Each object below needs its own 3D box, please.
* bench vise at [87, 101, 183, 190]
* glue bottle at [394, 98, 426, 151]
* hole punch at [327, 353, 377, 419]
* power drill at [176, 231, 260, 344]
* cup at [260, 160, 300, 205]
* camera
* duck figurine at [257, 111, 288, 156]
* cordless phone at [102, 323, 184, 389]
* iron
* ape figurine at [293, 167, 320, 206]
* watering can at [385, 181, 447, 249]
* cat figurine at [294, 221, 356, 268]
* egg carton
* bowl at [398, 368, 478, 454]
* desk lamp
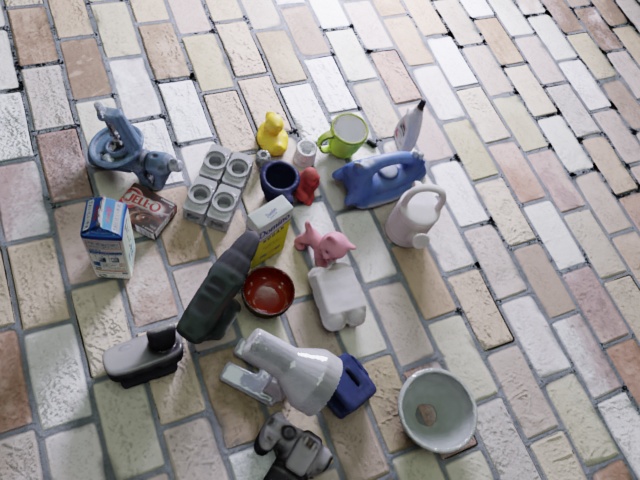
[{"bbox_3d":[-0.398,-0.211,1.224,0.207,0.219,0.121,1,63,-12],"label":"bench vise"},{"bbox_3d":[0.231,-0.296,1.438,0.037,0.173,0.078,-9,66,-17],"label":"glue bottle"},{"bbox_3d":[0.053,0.285,1.147,0.101,0.091,0.108,-34,75,-25],"label":"hole punch"},{"bbox_3d":[-0.194,0.109,1.113,0.075,0.208,0.230,29,61,3],"label":"power drill"},{"bbox_3d":[-0.092,-0.111,1.315,0.092,0.095,0.117,-16,68,-20],"label":"cup"},{"bbox_3d":[-0.065,0.411,1.050,0.143,0.100,0.137,33,61,5],"label":"camera"},{"bbox_3d":[-0.112,-0.265,1.394,0.078,0.086,0.104,-11,66,-18],"label":"duck figurine"},{"bbox_3d":[-0.326,0.197,1.052,0.148,0.185,0.094,-21,69,-21],"label":"cordless phone"},{"bbox_3d":[0.168,-0.171,1.378,0.259,0.141,0.118,-17,68,-20],"label":"iron"},{"bbox_3d":[-0.029,-0.136,1.343,0.078,0.092,0.076,-34,75,-25],"label":"ape figurine"},{"bbox_3d":[0.225,-0.061,1.304,0.101,0.194,0.172,-12,66,-18],"label":"watering can"},{"bbox_3d":[0.012,0.005,1.266,0.127,0.117,0.067,39,62,8],"label":"cat figurine"},{"bbox_3d":[0.038,0.122,1.239,0.107,0.069,0.150,-12,67,-18],"label":"egg carton"},{"bbox_3d":[0.229,0.350,1.163,0.167,0.074,0.167,5,62,-10],"label":"bowl"},{"bbox_3d":[-0.076,0.244,1.068,0.203,0.213,0.118,26,61,1],"label":"desk lamp"}]
